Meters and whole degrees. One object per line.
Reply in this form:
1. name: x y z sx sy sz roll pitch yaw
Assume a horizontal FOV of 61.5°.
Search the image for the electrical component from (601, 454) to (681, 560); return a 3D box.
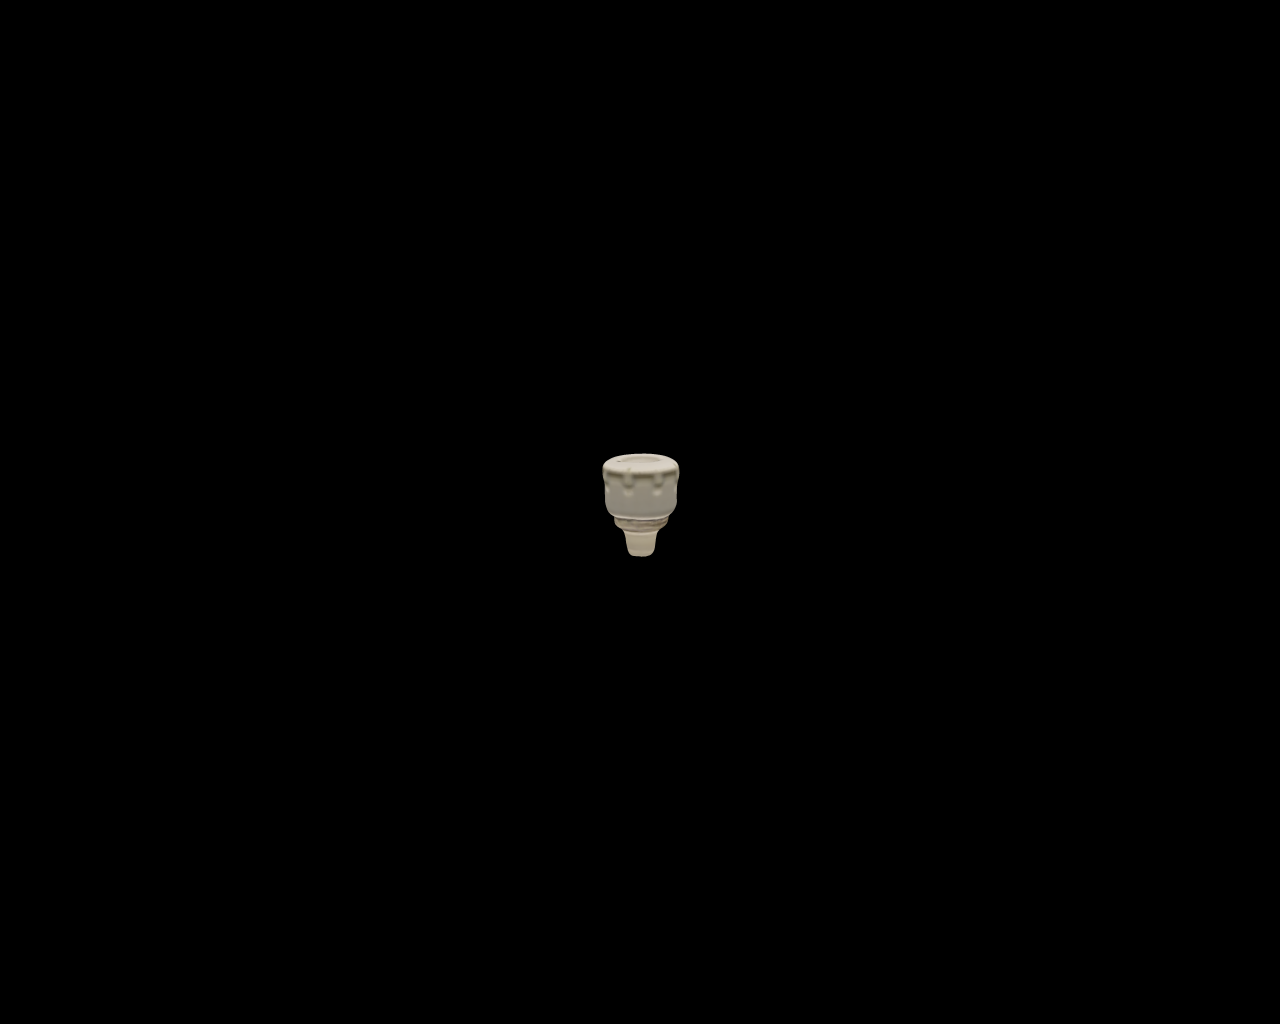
1. electrical component: 0.001 -0.003 0.650 0.048 0.062 0.048 0 14 0
